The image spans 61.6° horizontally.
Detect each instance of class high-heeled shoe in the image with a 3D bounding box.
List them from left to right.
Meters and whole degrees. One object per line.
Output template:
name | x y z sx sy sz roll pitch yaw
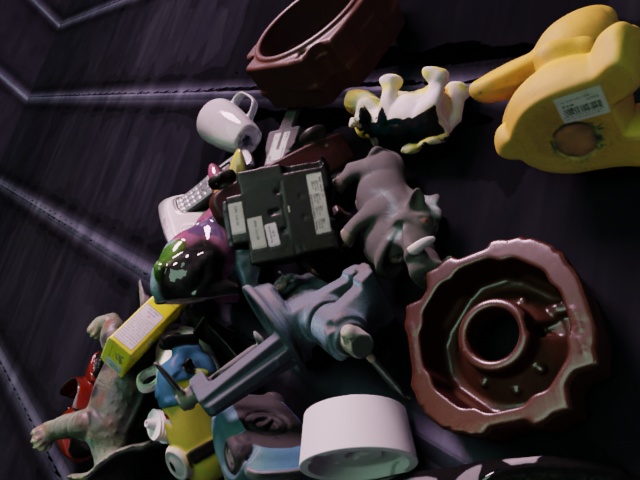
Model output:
high-heeled shoe | 0.115 0.222 0.454 0.249 0.145 0.086 -19 83 6

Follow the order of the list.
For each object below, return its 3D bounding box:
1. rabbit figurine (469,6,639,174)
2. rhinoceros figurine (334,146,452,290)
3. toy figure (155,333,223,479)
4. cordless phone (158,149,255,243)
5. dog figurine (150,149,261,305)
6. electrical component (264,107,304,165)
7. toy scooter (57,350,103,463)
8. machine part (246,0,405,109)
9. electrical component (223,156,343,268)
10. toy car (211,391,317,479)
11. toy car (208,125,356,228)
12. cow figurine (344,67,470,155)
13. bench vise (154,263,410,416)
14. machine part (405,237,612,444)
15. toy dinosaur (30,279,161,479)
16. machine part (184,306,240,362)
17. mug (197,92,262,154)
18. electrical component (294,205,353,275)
rabbit figurine | 0.233 -0.143 0.502 0.162 0.121 0.173 -19 41 49
rhinoceros figurine | 0.084 -0.023 0.600 0.112 0.073 0.190 -30 47 17
toy figure | -0.154 0.205 0.663 0.089 0.082 0.180 -11 78 2
cordless phone | -0.162 -0.054 0.858 0.184 0.088 0.147 -40 44 8
dog figurine | -0.147 -0.020 0.754 0.108 0.191 0.219 -20 71 45
electrical component | -0.044 -0.143 0.806 0.075 0.047 0.119 -2 67 45
toy scooter | -0.408 0.285 0.919 0.135 0.075 0.184 -22 51 36
machine part | 0.003 -0.290 0.776 0.202 0.087 0.201 11 61 49
electrical component | -0.046 -0.029 0.633 0.134 0.058 0.115 -9 80 7
toy car | -0.068 0.236 0.584 0.162 0.109 0.102 23 103 58
toy car | -0.049 -0.077 0.704 0.202 0.053 0.089 -30 82 -13
cow figurine | 0.093 -0.148 0.661 0.168 0.068 0.098 5 78 47
bench vise | -0.043 0.115 0.580 0.241 0.128 0.224 -34 31 -14
machine part | 0.158 0.086 0.470 0.179 0.056 0.179 -24 52 34
toy dinosaur | -0.290 0.216 0.814 0.192 0.131 0.405 -7 55 24
machine part | -0.129 0.143 0.721 0.039 0.084 0.139 -43 49 -11
mug | -0.142 -0.196 0.921 0.109 0.080 0.107 -51 52 0
electrical component | -0.001 -0.003 0.691 0.102 0.045 0.078 -47 23 13
